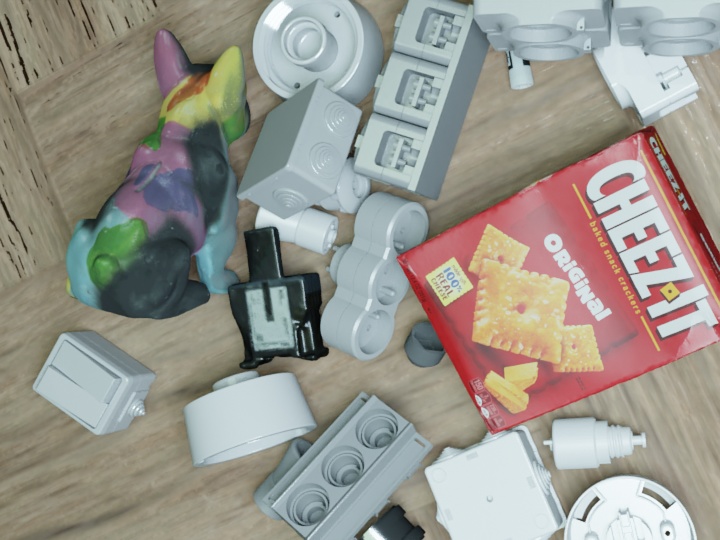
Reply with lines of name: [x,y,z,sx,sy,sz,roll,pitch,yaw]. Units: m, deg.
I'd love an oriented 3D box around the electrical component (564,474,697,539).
electrical component: [0.210,0.209,0.836,0.099,0.064,0.099,0,88,16]

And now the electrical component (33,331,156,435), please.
electrical component: [-0.235,0.104,0.966,0.096,0.061,0.061,32,97,14]

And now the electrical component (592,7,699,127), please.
electrical component: [0.221,-0.164,0.850,0.056,0.050,0.089,-28,81,13]

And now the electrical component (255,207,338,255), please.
electrical component: [-0.052,-0.039,0.928,0.065,0.044,0.044,20,94,13]

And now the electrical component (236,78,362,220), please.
electrical component: [-0.048,-0.096,0.880,0.048,0.100,0.099,30,63,-24]

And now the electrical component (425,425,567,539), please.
electrical component: [0.109,0.183,0.873,0.100,0.048,0.099,-25,78,12]

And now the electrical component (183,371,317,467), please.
electrical component: [-0.097,0.120,0.905,0.108,0.108,0.060,-22,77,14]

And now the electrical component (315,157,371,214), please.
electrical component: [-0.025,-0.072,0.922,0.062,0.048,0.048,3,89,35]

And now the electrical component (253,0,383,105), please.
electrical component: [-0.039,-0.190,0.919,0.108,0.060,0.108,0,89,16]

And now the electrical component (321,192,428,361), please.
electrical component: [0.000,0.000,0.909,0.074,0.052,0.138,22,95,40]

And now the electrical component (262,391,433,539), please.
electrical component: [-0.007,0.171,0.876,0.079,0.063,0.121,34,72,32]

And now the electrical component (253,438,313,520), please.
electrical component: [-0.061,0.183,0.926,0.044,0.044,0.065,44,104,12]

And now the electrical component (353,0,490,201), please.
electrical component: [0.050,-0.140,0.877,0.062,0.089,0.150,19,94,15]

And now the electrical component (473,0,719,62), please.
electrical component: [0.183,-0.195,0.780,0.186,0.105,0.060,1,87,17]

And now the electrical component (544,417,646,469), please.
electrical component: [0.188,0.137,0.857,0.078,0.040,0.040,-5,87,15]
